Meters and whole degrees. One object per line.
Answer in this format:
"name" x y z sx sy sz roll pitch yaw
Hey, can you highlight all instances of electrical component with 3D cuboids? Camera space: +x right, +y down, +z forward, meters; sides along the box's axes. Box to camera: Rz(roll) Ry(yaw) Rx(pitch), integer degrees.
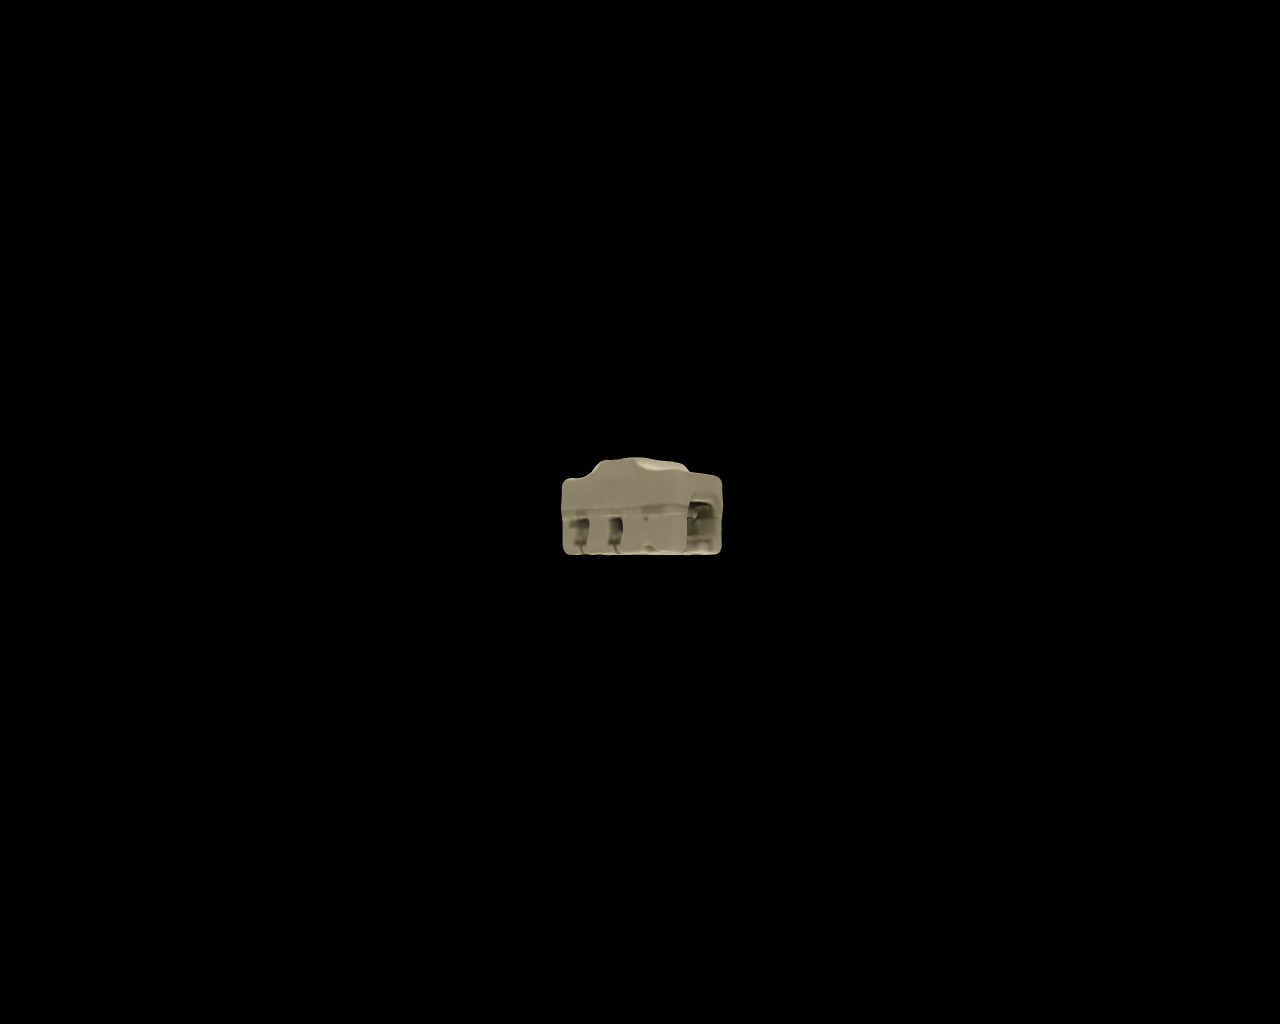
"electrical component" 0.001 -0.003 0.650 0.089 0.055 0.050 -3 -5 37
